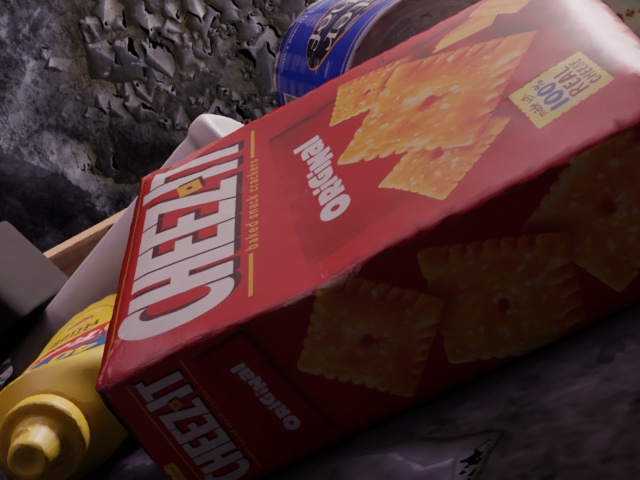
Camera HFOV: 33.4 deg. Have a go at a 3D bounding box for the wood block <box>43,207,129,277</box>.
[{"bbox_3d":[-0.146,0.021,0.863,0.206,0.090,0.090,-27,8,11],"label":"wood block"}]

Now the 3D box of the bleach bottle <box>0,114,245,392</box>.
[{"bbox_3d":[-0.128,0.029,0.708,0.251,0.068,0.102,-45,-6,11],"label":"bleach bottle"}]

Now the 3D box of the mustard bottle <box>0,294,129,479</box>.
[{"bbox_3d":[-0.124,0.079,0.555,0.096,0.058,0.191,-28,9,6],"label":"mustard bottle"}]

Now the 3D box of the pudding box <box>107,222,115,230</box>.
[{"bbox_3d":[-0.081,0.001,0.771,0.114,0.090,0.039,-28,6,15],"label":"pudding box"}]

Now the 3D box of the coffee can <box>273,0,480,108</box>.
[{"bbox_3d":[0.041,-0.081,0.565,0.102,0.103,0.140,-30,19,-8],"label":"coffee can"}]

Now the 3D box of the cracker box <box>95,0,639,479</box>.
[{"bbox_3d":[0.027,-0.014,0.411,0.214,0.072,0.164,-26,27,11],"label":"cracker box"}]
